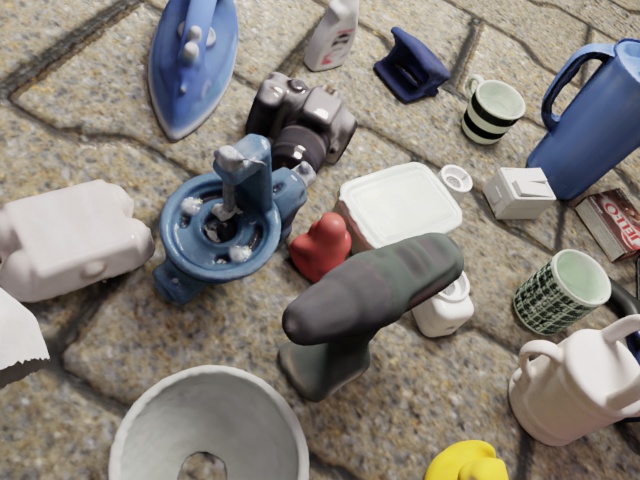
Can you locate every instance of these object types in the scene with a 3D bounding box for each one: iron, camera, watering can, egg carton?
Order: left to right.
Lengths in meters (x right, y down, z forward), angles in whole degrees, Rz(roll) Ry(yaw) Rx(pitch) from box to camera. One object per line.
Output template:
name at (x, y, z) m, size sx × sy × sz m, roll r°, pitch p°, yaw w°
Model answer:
egg carton at (-0.251, 0.002, 0.580) m, size 0.151 × 0.069 × 0.107 m, roll -23°, pitch 68°, yaw -34°
iron at (-0.164, -0.268, 0.762) m, size 0.119 × 0.141 × 0.258 m, roll 11°, pitch 53°, yaw -15°
camera at (-0.032, -0.145, 0.757) m, size 0.143 × 0.100 × 0.137 m, roll 27°, pitch 50°, yaw -3°
watering can at (0.311, 0.151, 0.630) m, size 0.173 × 0.194 × 0.101 m, roll 8°, pitch 54°, yaw -18°

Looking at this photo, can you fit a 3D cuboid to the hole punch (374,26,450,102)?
hole punch at (0.161, -0.301, 0.956) m, size 0.101 × 0.091 × 0.108 m, roll -23°, pitch 68°, yaw -34°

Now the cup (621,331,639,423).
cup at (0.396, 0.177, 0.712) m, size 0.092 × 0.095 × 0.117 m, roll -2°, pitch 57°, yaw -24°

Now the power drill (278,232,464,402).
power drill at (0.034, 0.077, 0.556) m, size 0.230 × 0.208 × 0.075 m, roll -27°, pitch 69°, yaw -35°

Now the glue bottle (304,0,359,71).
glue bottle at (0.033, -0.339, 0.876) m, size 0.078 × 0.173 × 0.037 m, roll -29°, pitch 71°, yaw -36°

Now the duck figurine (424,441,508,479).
duck figurine at (0.155, 0.242, 0.570) m, size 0.077 × 0.086 × 0.105 m, roll 38°, pitch 51°, yaw 6°

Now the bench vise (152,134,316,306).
bench vise at (-0.081, -0.049, 0.591) m, size 0.121 × 0.219 × 0.208 m, roll 30°, pitch 50°, yaw 0°

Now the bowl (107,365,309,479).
bowl at (-0.098, 0.201, 0.499) m, size 0.168 × 0.074 × 0.167 m, roll 11°, pitch 53°, yaw -15°

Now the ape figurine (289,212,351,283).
ape figurine at (0.006, 0.002, 0.673) m, size 0.078 × 0.092 × 0.076 m, roll 6°, pitch 54°, yaw -19°

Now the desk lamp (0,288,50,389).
desk lamp at (-0.291, 0.056, 0.431) m, size 0.118 × 0.213 × 0.203 m, roll -19°, pitch 65°, yaw -32°
